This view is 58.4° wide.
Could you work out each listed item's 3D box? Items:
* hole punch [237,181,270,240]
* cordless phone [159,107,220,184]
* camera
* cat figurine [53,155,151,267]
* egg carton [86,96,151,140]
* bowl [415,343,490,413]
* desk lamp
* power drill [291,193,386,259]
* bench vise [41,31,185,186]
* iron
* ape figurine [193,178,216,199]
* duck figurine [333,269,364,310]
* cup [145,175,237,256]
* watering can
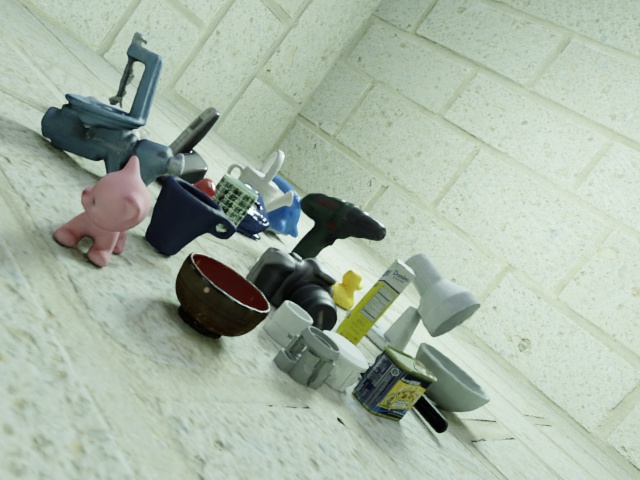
[{"bbox_3d":[-0.162,-0.066,1.291,0.100,0.091,0.109,42,7,37],"label":"hole punch"},{"bbox_3d":[-0.267,-0.194,1.195,0.094,0.185,0.147,32,8,-40],"label":"cordless phone"},{"bbox_3d":[-0.027,0.082,0.912,0.144,0.100,0.136,34,7,-28],"label":"camera"},{"bbox_3d":[-0.219,-0.037,0.616,0.067,0.117,0.127,36,6,-15],"label":"cat figurine"},{"bbox_3d":[-0.406,-0.219,1.123,0.150,0.069,0.107,38,6,6],"label":"egg carton"},{"bbox_3d":[0.240,0.279,1.107,0.167,0.074,0.167,37,6,-4],"label":"bowl"},{"bbox_3d":[0.199,0.145,1.211,0.202,0.213,0.118,41,7,28],"label":"desk lamp"},{"bbox_3d":[0.011,0.004,1.203,0.076,0.208,0.228,31,9,-48],"label":"power drill"},{"bbox_3d":[-0.291,-0.195,0.897,0.208,0.219,0.121,34,7,-29],"label":"bench vise"},{"bbox_3d":[-0.145,-0.120,1.547,0.257,0.141,0.119,40,7,24],"label":"iron"},{"bbox_3d":[-0.214,-0.067,0.986,0.076,0.092,0.078,42,7,33],"label":"ape figurine"},{"bbox_3d":[0.057,0.104,1.308,0.105,0.086,0.077,32,8,-42],"label":"duck figurine"},{"bbox_3d":[-0.184,-0.019,0.791,0.118,0.095,0.091,36,6,-12],"label":"cup"},{"bbox_3d":[-0.146,-0.138,1.430,0.174,0.194,0.100,32,8,-43],"label":"watering can"}]
